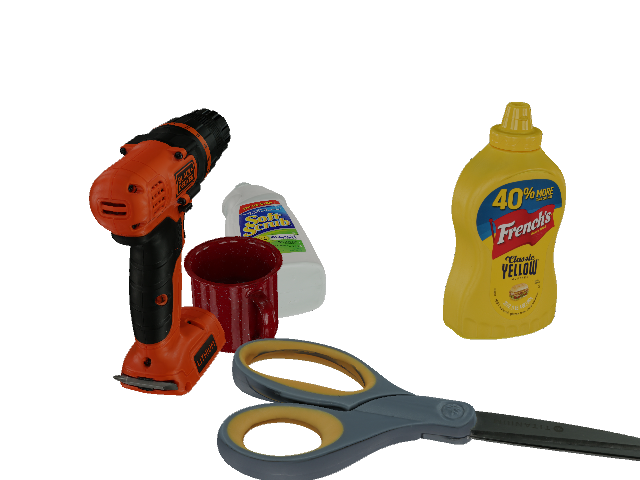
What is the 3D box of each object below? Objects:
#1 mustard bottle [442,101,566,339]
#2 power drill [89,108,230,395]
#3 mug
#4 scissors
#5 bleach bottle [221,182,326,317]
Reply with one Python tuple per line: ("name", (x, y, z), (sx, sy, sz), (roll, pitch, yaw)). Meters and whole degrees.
("mustard bottle", (0.152, -0.017, 0.868), (0.096, 0.192, 0.058), (-6, 21, -20))
("power drill", (-0.110, 0.006, 0.800), (0.057, 0.188, 0.184), (5, 24, 17))
("mug", (-0.075, 0.058, 1.012), (0.093, 0.081, 0.117), (-19, 34, -29))
("scissors", (0.043, 0.087, 0.461), (0.202, 0.016, 0.096), (15, 34, 22))
("bleach bottle", (-0.071, -0.002, 1.226), (0.102, 0.068, 0.251), (-7, 29, -14))
